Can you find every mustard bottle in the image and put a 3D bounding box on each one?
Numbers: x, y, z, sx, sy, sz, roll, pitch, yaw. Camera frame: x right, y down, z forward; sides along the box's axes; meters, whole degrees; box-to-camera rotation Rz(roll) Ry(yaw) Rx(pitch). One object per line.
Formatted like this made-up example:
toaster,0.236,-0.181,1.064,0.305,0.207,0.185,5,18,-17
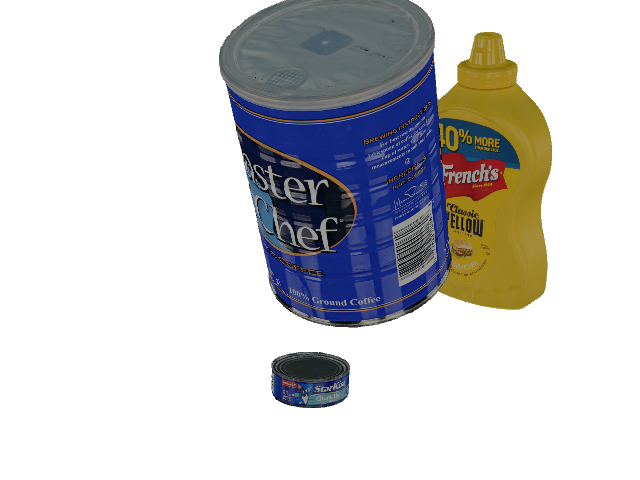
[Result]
mustard bottle,0.116,-0.051,0.757,0.096,0.192,0.058,18,30,39

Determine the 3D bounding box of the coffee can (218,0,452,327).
coffee can,0.012,-0.041,0.544,0.103,0.140,0.103,-6,39,5

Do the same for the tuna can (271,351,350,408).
tuna can,-0.011,0.151,1.158,0.086,0.034,0.086,1,14,0
